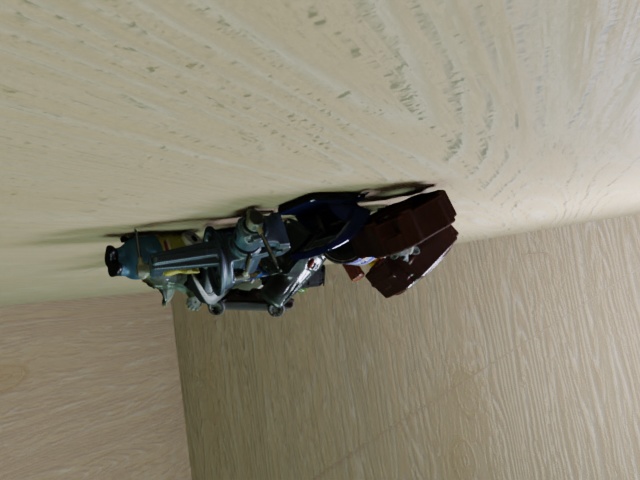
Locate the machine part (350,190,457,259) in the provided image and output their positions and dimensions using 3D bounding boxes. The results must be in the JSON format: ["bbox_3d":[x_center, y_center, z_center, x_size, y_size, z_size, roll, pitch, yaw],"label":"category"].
[{"bbox_3d":[0.132,-0.028,0.884,0.179,0.056,0.179,-24,-173,3],"label":"machine part"}]

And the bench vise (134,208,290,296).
[{"bbox_3d":[-0.177,0.024,0.885,0.241,0.129,0.223,-9,169,-23],"label":"bench vise"}]

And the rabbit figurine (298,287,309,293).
[{"bbox_3d":[-0.080,0.067,1.491,0.121,0.159,0.170,0,163,24],"label":"rabbit figurine"}]

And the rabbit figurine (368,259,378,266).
[{"bbox_3d":[0.207,0.044,1.423,0.122,0.173,0.162,-7,-179,41],"label":"rabbit figurine"}]

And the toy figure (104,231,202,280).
[{"bbox_3d":[-0.292,0.027,0.961,0.180,0.082,0.089,-10,-172,-39],"label":"toy figure"}]

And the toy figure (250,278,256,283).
[{"bbox_3d":[-0.120,0.074,1.327,0.154,0.064,0.058,3,-179,-37],"label":"toy figure"}]

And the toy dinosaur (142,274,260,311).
[{"bbox_3d":[-0.270,0.076,1.390,0.405,0.131,0.192,-17,-164,-26],"label":"toy dinosaur"}]

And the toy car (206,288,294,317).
[{"bbox_3d":[-0.161,0.135,1.233,0.202,0.053,0.089,1,-162,5],"label":"toy car"}]

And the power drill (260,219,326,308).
[{"bbox_3d":[-0.043,0.026,1.091,0.232,0.086,0.207,-49,169,-9],"label":"power drill"}]

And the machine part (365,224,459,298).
[{"bbox_3d":[0.214,0.037,1.248,0.201,0.087,0.201,-44,179,-22],"label":"machine part"}]

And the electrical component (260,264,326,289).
[{"bbox_3d":[-0.071,0.081,1.247,0.115,0.058,0.134,-1,178,44],"label":"electrical component"}]

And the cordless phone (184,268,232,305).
[{"bbox_3d":[-0.220,0.037,1.168,0.146,0.089,0.184,-47,165,-46],"label":"cordless phone"}]

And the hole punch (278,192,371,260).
[{"bbox_3d":[0.010,-0.023,0.845,0.116,0.092,0.142,-9,173,-36],"label":"hole punch"}]

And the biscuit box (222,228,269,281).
[{"bbox_3d":[-0.158,0.031,1.107,0.059,0.063,0.202,-11,163,8],"label":"biscuit box"}]

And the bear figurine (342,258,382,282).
[{"bbox_3d":[0.104,0.026,1.310,0.120,0.132,0.195,-43,161,7],"label":"bear figurine"}]

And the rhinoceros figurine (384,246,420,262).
[{"bbox_3d":[0.156,-0.013,1.059,0.073,0.112,0.190,-8,-177,19],"label":"rhinoceros figurine"}]
